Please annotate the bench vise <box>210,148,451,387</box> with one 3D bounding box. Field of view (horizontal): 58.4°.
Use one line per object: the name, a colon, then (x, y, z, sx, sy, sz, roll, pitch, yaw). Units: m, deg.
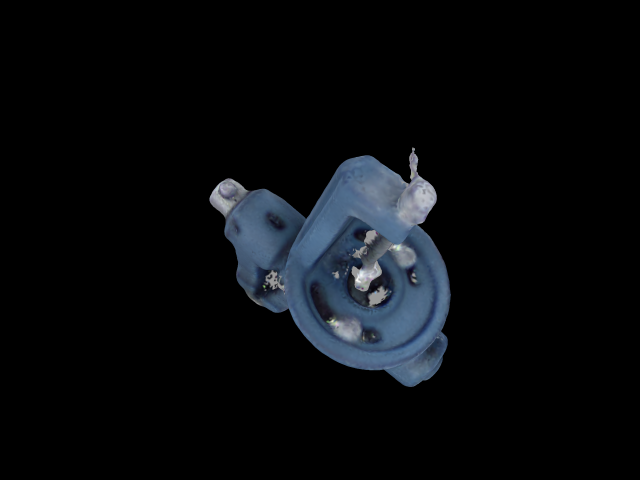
bench vise: (0.000, 0.011, 0.394, 0.207, 0.220, 0.121, 16, 60, 10)
